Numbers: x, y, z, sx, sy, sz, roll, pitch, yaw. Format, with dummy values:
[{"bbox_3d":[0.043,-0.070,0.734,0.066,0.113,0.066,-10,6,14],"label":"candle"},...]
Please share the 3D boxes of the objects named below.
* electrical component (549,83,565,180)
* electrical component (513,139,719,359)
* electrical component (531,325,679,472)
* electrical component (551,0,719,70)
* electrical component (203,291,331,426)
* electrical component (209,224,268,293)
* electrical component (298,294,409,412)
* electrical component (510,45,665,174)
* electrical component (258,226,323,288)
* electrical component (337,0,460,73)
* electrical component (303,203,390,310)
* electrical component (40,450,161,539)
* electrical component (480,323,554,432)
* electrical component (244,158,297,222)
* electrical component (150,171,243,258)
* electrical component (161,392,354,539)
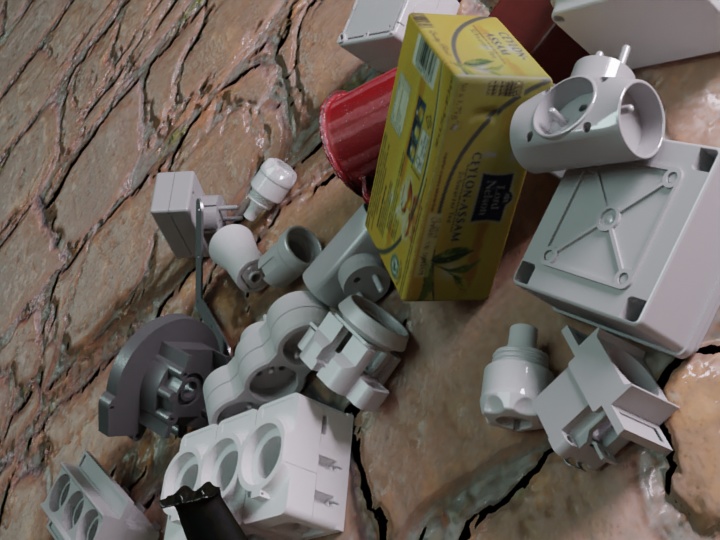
[{"bbox_3d":[0.135,-0.087,0.701,0.047,0.055,0.055,-56,34,15],"label":"electrical component"},{"bbox_3d":[0.159,-0.018,0.618,0.109,0.056,0.108,23,86,56],"label":"electrical component"},{"bbox_3d":[0.133,0.074,0.600,0.063,0.042,0.081,-48,36,23],"label":"electrical component"},{"bbox_3d":[0.186,-0.173,0.672,0.113,0.078,0.057,-2,63,52],"label":"electrical component"},{"bbox_3d":[-0.076,0.067,0.871,0.138,0.052,0.073,-47,36,21],"label":"electrical component"},{"bbox_3d":[-0.106,-0.008,0.974,0.044,0.044,0.065,-55,39,10],"label":"electrical component"},{"bbox_3d":[-0.002,0.055,0.774,0.078,0.058,0.057,42,103,36],"label":"electrical component"},{"bbox_3d":[0.134,-0.096,0.616,0.077,0.044,0.079,-3,57,49],"label":"electrical component"},{"bbox_3d":[-0.060,-0.010,0.917,0.046,0.040,0.040,-38,41,40],"label":"electrical component"},{"bbox_3d":[0.031,-0.206,0.914,0.096,0.061,0.061,7,73,55],"label":"electrical component"},{"bbox_3d":[0.000,0.000,0.826,0.077,0.043,0.079,-49,36,19],"label":"electrical component"},{"bbox_3d":[-0.230,0.221,0.956,0.121,0.063,0.078,22,85,56],"label":"electrical component"},{"bbox_3d":[0.097,0.064,0.655,0.043,0.043,0.062,-19,51,46],"label":"electrical component"},{"bbox_3d":[-0.087,-0.072,0.999,0.061,0.035,0.035,-54,35,16],"label":"electrical component"},{"bbox_3d":[-0.153,-0.054,1.046,0.076,0.083,0.047,-2,58,9],"label":"electrical component"},{"bbox_3d":[-0.081,0.157,0.806,0.150,0.062,0.089,-25,48,42],"label":"electrical component"}]
